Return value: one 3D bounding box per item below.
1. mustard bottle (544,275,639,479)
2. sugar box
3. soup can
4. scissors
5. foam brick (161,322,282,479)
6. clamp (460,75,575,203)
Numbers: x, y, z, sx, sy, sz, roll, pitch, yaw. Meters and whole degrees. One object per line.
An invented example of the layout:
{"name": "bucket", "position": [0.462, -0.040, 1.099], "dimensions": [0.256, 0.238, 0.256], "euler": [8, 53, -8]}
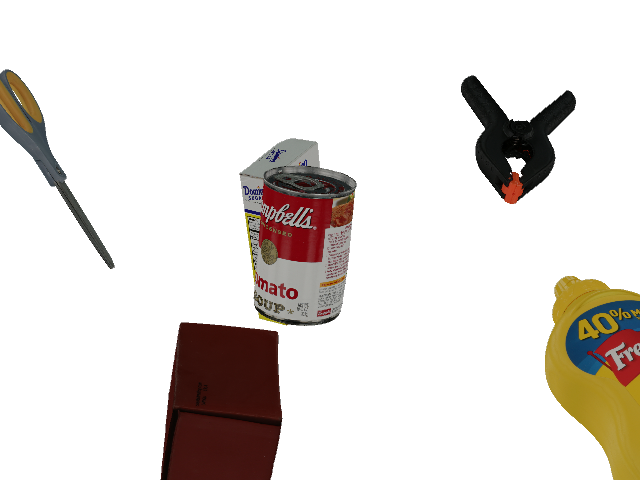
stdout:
{"name": "mustard bottle", "position": [0.185, 0.081, 0.618], "dimensions": [0.096, 0.058, 0.192], "euler": [-12, 35, -10]}
{"name": "sugar box", "position": [-0.035, -0.009, 1.113], "dimensions": [0.048, 0.176, 0.093], "euler": [11, 33, 30]}
{"name": "soup can", "position": [-0.013, 0.003, 0.784], "dimensions": [0.068, 0.102, 0.068], "euler": [5, 20, -2]}
{"name": "scissors", "position": [-0.236, -0.072, 0.939], "dimensions": [0.016, 0.201, 0.096], "euler": [-29, 24, 9]}
{"name": "foam brick", "position": [-0.049, 0.083, 0.525], "dimensions": [0.053, 0.051, 0.078], "euler": [8, 26, -7]}
{"name": "clamp", "position": [0.190, -0.109, 1.087], "dimensions": [0.120, 0.039, 0.171], "euler": [12, 45, 14]}
